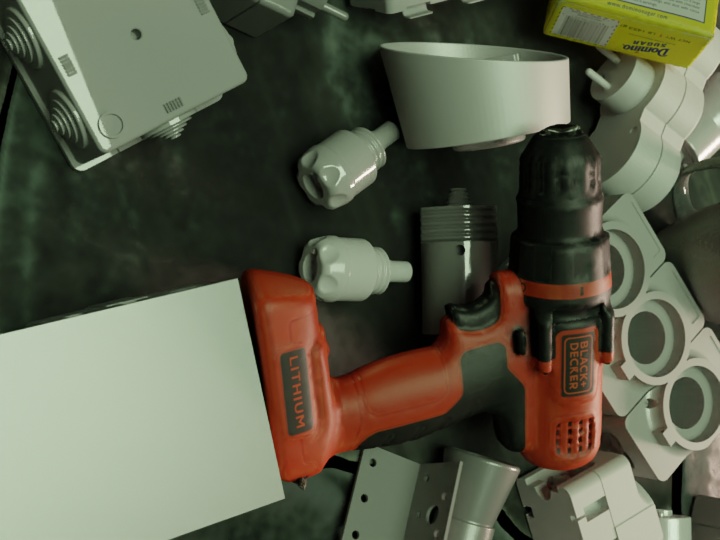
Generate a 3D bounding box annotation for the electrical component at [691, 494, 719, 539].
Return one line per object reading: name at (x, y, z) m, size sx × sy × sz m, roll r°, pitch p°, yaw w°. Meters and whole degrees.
electrical component at (0.256, 0.155, 0.694) m, size 0.047 × 0.066 × 0.076 m, roll 22°, pitch 77°, yaw -26°

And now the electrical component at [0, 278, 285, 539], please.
electrical component at (-0.139, 0.076, 0.479) m, size 0.186 × 0.060 × 0.105 m, roll -14°, pitch 95°, yaw -29°

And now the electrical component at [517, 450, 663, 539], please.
electrical component at (0.140, 0.155, 0.637) m, size 0.056 × 0.050 × 0.089 m, roll -22°, pitch 99°, yaw -28°

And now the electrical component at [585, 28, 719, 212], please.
electrical component at (0.168, -0.111, 0.663) m, size 0.074 × 0.052 × 0.138 m, roll 31°, pitch 74°, yaw -25°

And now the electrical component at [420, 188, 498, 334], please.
electrical component at (0.056, -0.005, 0.601) m, size 0.043 × 0.043 × 0.081 m, roll 0°, pitch 88°, yaw -29°

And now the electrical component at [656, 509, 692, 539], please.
electrical component at (0.189, 0.182, 0.670) m, size 0.044 × 0.044 × 0.065 m, roll 6°, pitch 81°, yaw -29°

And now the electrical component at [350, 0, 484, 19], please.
electrical component at (0.050, -0.182, 0.593) m, size 0.121 × 0.079 × 0.063 m, roll -21°, pitch 120°, yaw -28°

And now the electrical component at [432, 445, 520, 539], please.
electrical component at (0.060, 0.135, 0.600) m, size 0.044 × 0.044 × 0.065 m, roll 20°, pitch 83°, yaw -27°

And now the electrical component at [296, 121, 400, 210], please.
electrical component at (-0.003, -0.060, 0.576) m, size 0.061 × 0.035 × 0.035 m, roll -38°, pitch 106°, yaw -28°

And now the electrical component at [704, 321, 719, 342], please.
electrical component at (0.265, 0.063, 0.709) m, size 0.059 × 0.054 × 0.095 m, roll -26°, pitch 100°, yaw -27°

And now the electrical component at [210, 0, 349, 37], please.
electrical component at (-0.036, -0.154, 0.554) m, size 0.077 × 0.047 × 0.065 m, roll 20°, pitch 78°, yaw -27°

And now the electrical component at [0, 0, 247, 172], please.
electrical component at (-0.113, -0.106, 0.508) m, size 0.100 × 0.048 × 0.099 m, roll -33°, pitch 104°, yaw -26°

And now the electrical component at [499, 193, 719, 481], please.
electrical component at (0.156, 0.040, 0.645) m, size 0.089 × 0.062 × 0.150 m, roll -42°, pitch 107°, yaw -24°

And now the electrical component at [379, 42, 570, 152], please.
electrical component at (0.064, -0.099, 0.582) m, size 0.099 × 0.099 × 0.064 m, roll -16°, pitch 102°, yaw -29°

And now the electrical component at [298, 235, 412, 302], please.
electrical component at (0.000, 0.000, 0.575) m, size 0.061 × 0.035 × 0.035 m, roll 2°, pitch 87°, yaw -32°

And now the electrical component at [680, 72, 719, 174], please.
electrical component at (0.224, -0.093, 0.701) m, size 0.065 × 0.044 × 0.044 m, roll -41°, pitch 107°, yaw -19°
